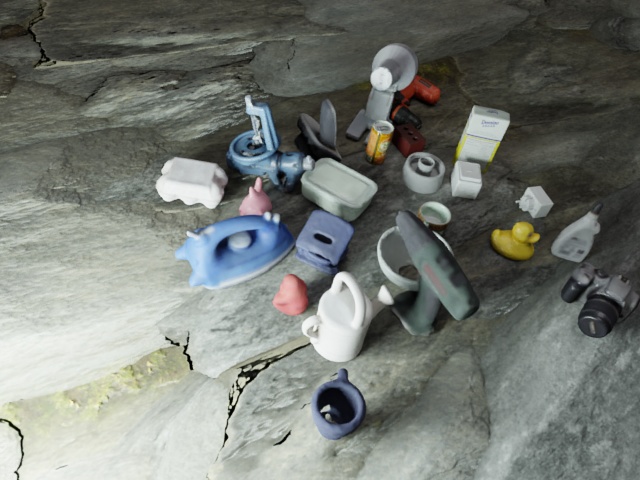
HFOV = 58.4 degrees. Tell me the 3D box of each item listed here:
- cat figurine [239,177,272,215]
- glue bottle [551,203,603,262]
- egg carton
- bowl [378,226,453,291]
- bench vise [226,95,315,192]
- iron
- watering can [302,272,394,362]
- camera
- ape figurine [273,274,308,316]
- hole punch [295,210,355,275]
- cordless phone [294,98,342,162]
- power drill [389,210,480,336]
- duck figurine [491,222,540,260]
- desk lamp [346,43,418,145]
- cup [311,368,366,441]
[{"bbox_3d":[-0.139,-0.080,1.247,0.067,0.118,0.128,7,49,-4],"label":"cat figurine"},{"bbox_3d":[0.595,-0.021,1.298,0.078,0.173,0.037,18,49,5],"label":"glue bottle"},{"bbox_3d":[-0.287,-0.130,1.294,0.150,0.069,0.107,8,49,-3],"label":"egg carton"},{"bbox_3d":[0.198,0.050,1.227,0.167,0.075,0.167,5,49,-6],"label":"bowl"},{"bbox_3d":[-0.110,-0.228,1.313,0.207,0.220,0.121,5,49,-6],"label":"bench vise"},{"bbox_3d":[-0.157,-0.003,1.161,0.259,0.141,0.118,-20,56,-25],"label":"iron"},{"bbox_3d":[0.052,0.129,1.051,0.100,0.194,0.173,39,54,22],"label":"watering can"},{"bbox_3d":[0.589,0.129,1.215,0.143,0.101,0.137,34,52,19],"label":"camera"},{"bbox_3d":[-0.055,0.100,1.124,0.078,0.092,0.076,-22,56,-26],"label":"ape figurine"},{"bbox_3d":[0.011,0.004,1.220,0.108,0.091,0.101,25,50,11],"label":"hole punch"},{"bbox_3d":[0.003,-0.285,1.407,0.094,0.185,0.147,-16,54,-23],"label":"cordless phone"},{"bbox_3d":[0.203,0.082,1.111,0.076,0.208,0.229,-24,57,-27],"label":"power drill"},{"bbox_3d":[0.453,-0.008,1.318,0.104,0.086,0.077,19,49,6],"label":"duck figurine"},{"bbox_3d":[0.167,-0.388,1.507,0.117,0.213,0.203,23,49,9],"label":"desk lamp"},{"bbox_3d":[0.027,0.287,0.976,0.091,0.095,0.118,11,48,-1],"label":"cup"}]
